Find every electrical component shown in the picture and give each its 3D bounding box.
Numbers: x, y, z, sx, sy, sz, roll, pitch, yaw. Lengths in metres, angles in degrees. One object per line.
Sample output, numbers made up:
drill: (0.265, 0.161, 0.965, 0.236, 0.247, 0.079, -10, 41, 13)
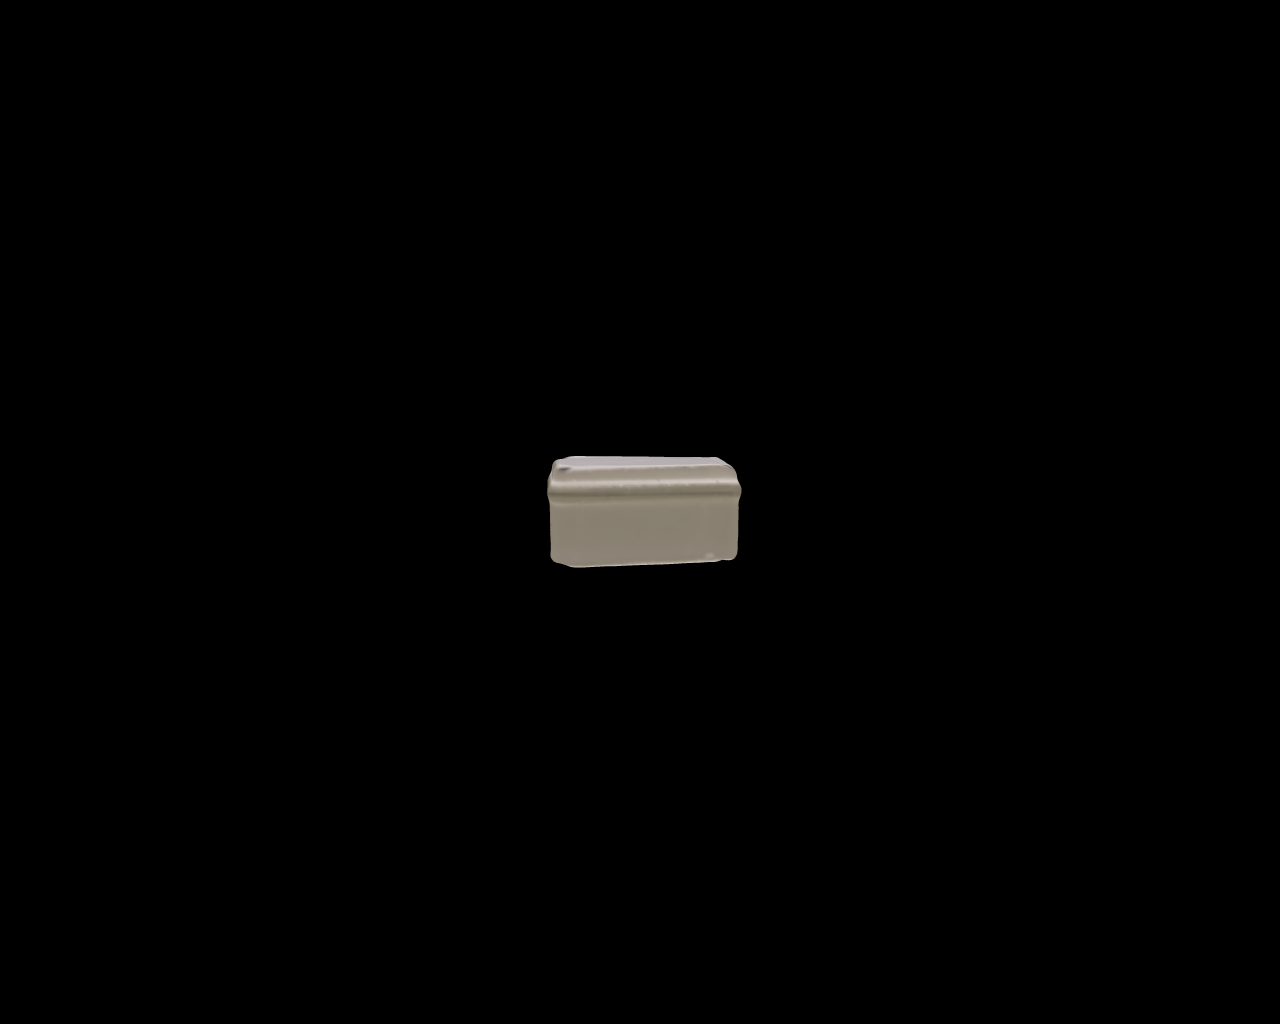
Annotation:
electrical component: (0.001, -0.003, 0.650, 0.113, 0.057, 0.078, -1, 8, -5)
